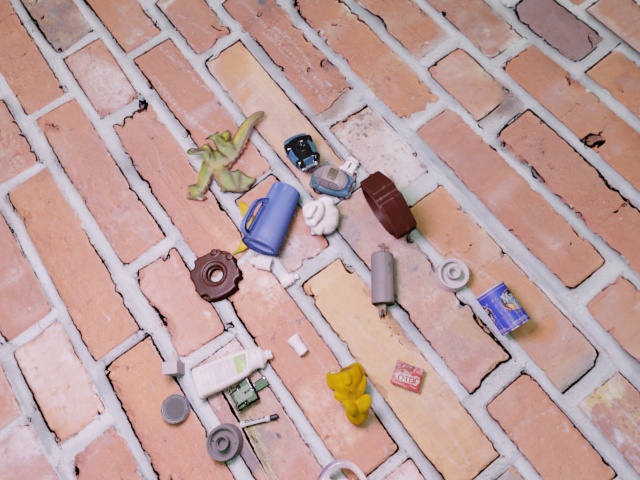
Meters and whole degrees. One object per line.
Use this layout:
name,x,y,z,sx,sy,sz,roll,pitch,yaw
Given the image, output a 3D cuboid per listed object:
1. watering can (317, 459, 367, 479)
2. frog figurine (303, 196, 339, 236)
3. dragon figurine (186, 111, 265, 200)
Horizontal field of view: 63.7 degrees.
watering can,0.054,0.802,1.427,0.224,0.102,0.353,-12,70,1
frog figurine,0.005,-0.087,1.732,0.123,0.157,0.139,23,74,10
dragon figurine,-0.325,-0.283,1.877,0.411,0.121,0.243,-32,88,-6
